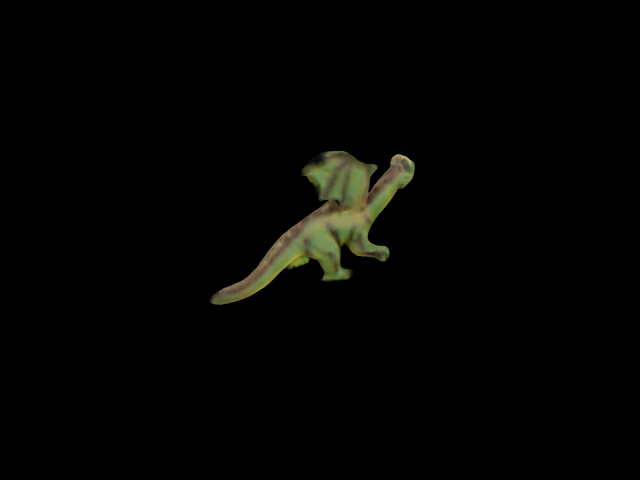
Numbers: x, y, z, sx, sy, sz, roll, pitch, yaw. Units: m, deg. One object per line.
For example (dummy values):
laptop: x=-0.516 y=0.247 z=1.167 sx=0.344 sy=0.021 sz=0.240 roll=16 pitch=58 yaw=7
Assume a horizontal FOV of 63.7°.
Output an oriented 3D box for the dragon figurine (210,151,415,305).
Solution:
dragon figurine: x=0.003 y=-0.043 z=0.850 sx=0.414 sy=0.237 sz=0.124 roll=-22 pitch=42 yaw=-26
